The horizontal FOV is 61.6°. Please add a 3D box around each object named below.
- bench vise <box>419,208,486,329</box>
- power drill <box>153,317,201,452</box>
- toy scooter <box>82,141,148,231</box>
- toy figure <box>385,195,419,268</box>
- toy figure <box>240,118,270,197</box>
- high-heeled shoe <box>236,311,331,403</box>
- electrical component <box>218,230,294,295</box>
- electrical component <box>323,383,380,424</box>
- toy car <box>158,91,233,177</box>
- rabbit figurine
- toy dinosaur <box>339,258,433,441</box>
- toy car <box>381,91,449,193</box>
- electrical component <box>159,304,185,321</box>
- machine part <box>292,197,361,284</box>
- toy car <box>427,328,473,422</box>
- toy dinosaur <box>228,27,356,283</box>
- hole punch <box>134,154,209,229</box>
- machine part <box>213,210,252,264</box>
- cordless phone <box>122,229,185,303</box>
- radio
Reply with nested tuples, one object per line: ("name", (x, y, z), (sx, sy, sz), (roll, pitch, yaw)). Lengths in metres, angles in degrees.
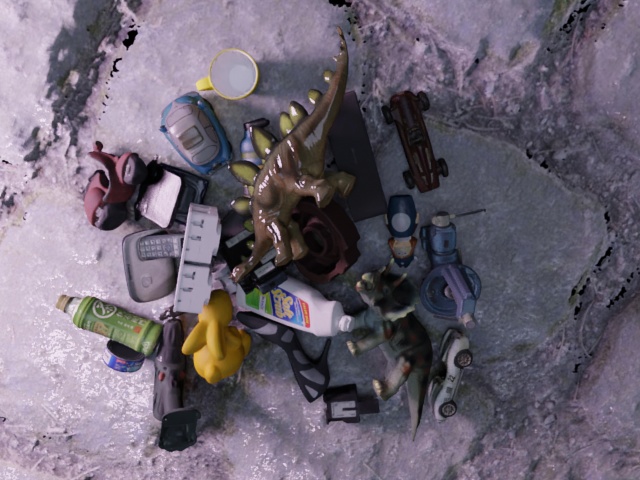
("bench vise", (0.252, 0.069, 1.018), (0.129, 0.241, 0.223), (2, 118, -4))
("power drill", (-0.299, 0.302, 1.089), (0.086, 0.207, 0.231), (0, 116, -29))
("toy scooter", (-0.422, -0.116, 1.061), (0.135, 0.075, 0.184), (44, 114, 15))
("toy figure", (0.165, -0.014, 1.086), (0.064, 0.058, 0.154), (7, 108, 40))
("toy figure", (-0.116, -0.143, 1.050), (0.089, 0.082, 0.180), (-8, 106, 11))
("high-heeled shoe", (-0.082, 0.243, 1.120), (0.248, 0.086, 0.145), (23, 89, -18))
("electrical component", (-0.121, 0.038, 1.042), (0.115, 0.058, 0.134), (-32, 57, -7))
("electrical component", (0.067, 0.355, 1.169), (0.119, 0.048, 0.074), (-9, 102, 2))
("toy car", (-0.242, -0.200, 1.028), (0.109, 0.103, 0.161), (-29, 98, 8))
("rabbit figurine", (-0.217, 0.187, 1.081), (0.122, 0.162, 0.173), (8, 107, 10))
("toy dinosaur", (0.163, 0.213, 1.107), (0.192, 0.131, 0.404), (-33, 109, -2))
("toy car", (0.188, -0.190, 1.049), (0.089, 0.053, 0.202), (-19, 100, 2))
("electrical component", (-0.287, 0.139, 1.121), (0.094, 0.063, 0.021), (-22, 101, 4))
("machine part", (-0.002, -0.003, 1.045), (0.180, 0.056, 0.179), (23, 130, 30))
("toy car", (0.271, 0.288, 1.138), (0.056, 0.073, 0.201), (13, 102, -5))
("toy dinosaur", (-0.046, -0.123, 0.929), (0.199, 0.105, 0.471), (39, 106, 15))
("hole punch", (-0.295, -0.088, 1.071), (0.116, 0.092, 0.142), (27, 107, 26))
("machine part", (-0.187, -0.022, 1.098), (0.139, 0.039, 0.084), (-43, 93, 11))
("cordless phone", (-0.298, 0.047, 1.089), (0.184, 0.089, 0.146), (-4, 103, 0))
("radio", (0.063, -0.158, 1.016), (0.073, 0.131, 0.229), (-15, 102, 5))
